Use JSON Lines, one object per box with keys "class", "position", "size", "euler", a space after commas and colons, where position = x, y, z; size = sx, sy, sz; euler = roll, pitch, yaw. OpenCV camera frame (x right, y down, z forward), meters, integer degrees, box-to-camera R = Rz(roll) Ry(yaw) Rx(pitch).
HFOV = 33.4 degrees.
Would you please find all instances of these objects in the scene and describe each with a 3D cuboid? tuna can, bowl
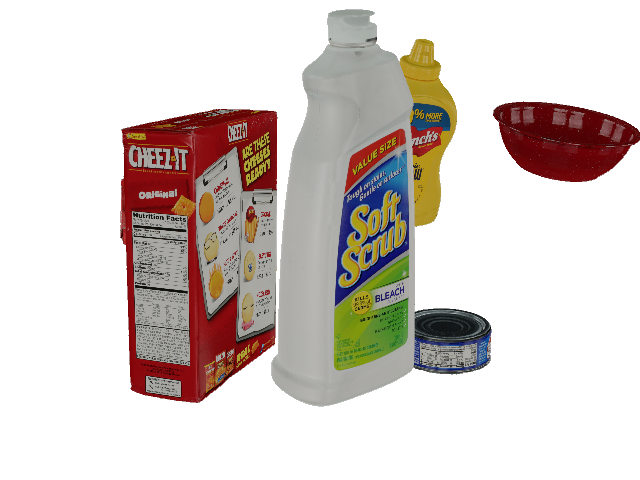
{"class": "tuna can", "position": [0.116, 0.092, 0.996], "size": [0.086, 0.034, 0.086], "euler": [0, 16, 0]}
{"class": "bowl", "position": [0.267, -0.106, 1.181], "size": [0.162, 0.055, 0.162], "euler": [6, 23, -3]}

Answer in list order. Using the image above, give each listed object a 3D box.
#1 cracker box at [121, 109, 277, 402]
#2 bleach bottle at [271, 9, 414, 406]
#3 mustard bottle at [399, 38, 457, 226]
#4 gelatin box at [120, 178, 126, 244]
{"class": "cracker box", "position": [-0.096, 0.005, 0.882], "size": [0.072, 0.214, 0.164], "euler": [4, 13, 19]}
{"class": "bleach bottle", "position": [0.015, -0.023, 0.705], "size": [0.102, 0.251, 0.068], "euler": [-15, 24, -34]}
{"class": "mustard bottle", "position": [0.087, -0.109, 1.077], "size": [0.096, 0.192, 0.058], "euler": [3, 28, -12]}
{"class": "gelatin box", "position": [-0.164, -0.032, 1.116], "size": [0.089, 0.073, 0.030], "euler": [-1, -42, -8]}
